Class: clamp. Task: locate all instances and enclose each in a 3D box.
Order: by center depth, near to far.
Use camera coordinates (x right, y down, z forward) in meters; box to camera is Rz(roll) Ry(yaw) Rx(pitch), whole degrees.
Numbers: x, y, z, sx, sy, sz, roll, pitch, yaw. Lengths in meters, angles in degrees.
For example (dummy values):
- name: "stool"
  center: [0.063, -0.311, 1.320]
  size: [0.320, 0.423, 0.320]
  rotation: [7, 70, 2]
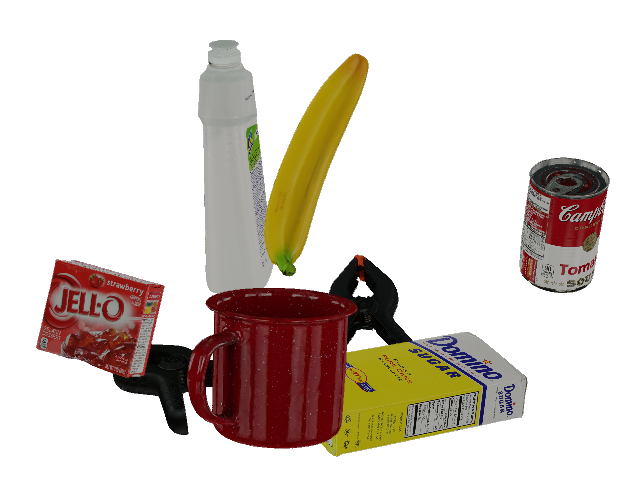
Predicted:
- name: "clamp"
  center: [-0.150, 0.141, 1.084]
  size: [0.210, 0.036, 0.164]
  rotation: [9, 17, 33]
- name: "clamp"
  center: [0.059, 0.086, 1.185]
  size: [0.120, 0.171, 0.039]
  rotation: [6, -43, 3]

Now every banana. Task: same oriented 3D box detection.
- name: "banana"
  center: [-0.006, -0.056, 0.861]
  size: [0.037, 0.197, 0.070]
  rotation: [28, -20, -31]

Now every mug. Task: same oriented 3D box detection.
- name: "mug"
  center: [-0.033, 0.079, 0.652]
  size: [0.093, 0.081, 0.117]
  rotation: [10, 11, 40]

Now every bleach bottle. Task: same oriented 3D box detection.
- name: "bleach bottle"
  center: [-0.087, -0.076, 1.063]
  size: [0.068, 0.251, 0.102]
  rotation: [0, 27, 4]

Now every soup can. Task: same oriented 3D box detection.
- name: "soup can"
  center: [0.215, -0.013, 0.948]
  size: [0.068, 0.102, 0.068]
  rotation: [0, 33, 0]

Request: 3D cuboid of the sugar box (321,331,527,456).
- name: "sugar box"
  center: [0.071, 0.122, 0.879]
  size: [0.176, 0.048, 0.093]
  rotation: [-10, 25, -23]

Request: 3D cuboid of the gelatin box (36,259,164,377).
- name: "gelatin box"
  center: [-0.172, 0.059, 0.828]
  size: [0.089, 0.073, 0.030]
  rotation: [14, 2, 22]
